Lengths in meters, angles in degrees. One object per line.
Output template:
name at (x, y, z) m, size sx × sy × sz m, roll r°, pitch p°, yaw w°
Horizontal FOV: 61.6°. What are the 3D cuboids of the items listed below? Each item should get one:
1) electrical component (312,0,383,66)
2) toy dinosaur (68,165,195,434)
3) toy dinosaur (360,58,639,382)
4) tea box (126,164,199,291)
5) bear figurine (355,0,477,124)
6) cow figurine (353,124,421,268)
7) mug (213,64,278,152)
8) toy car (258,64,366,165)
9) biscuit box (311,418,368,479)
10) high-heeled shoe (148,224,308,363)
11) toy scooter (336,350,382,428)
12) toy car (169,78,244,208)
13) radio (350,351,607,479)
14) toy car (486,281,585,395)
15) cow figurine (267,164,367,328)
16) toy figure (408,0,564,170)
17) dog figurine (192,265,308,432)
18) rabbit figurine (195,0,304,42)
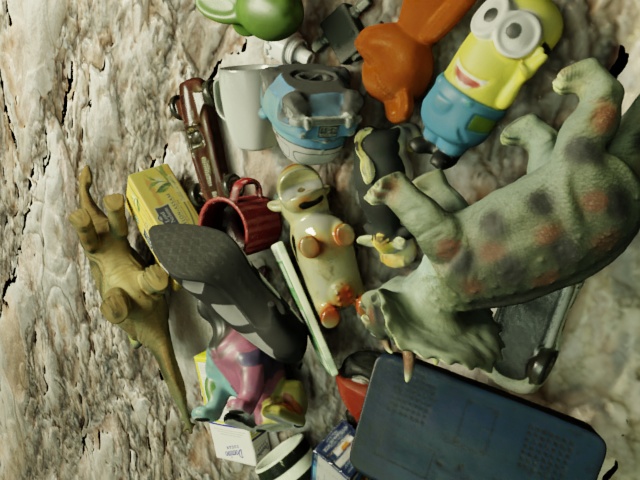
electrical component at (0.032, -0.241, 0.637) m, size 0.094 × 0.021 × 0.063 m, roll -29°, pitch 84°, yaw 36°
toy dinosaur at (-0.300, 0.093, 0.869) m, size 0.471 × 0.105 × 0.198 m, roll 65°, pitch 158°, yaw 11°
toy dinosaur at (0.186, -0.016, 0.471) m, size 0.405 × 0.131 × 0.192 m, roll -31°, pitch 80°, yaw 18°
tea box at (-0.230, -0.019, 0.829) m, size 0.169 × 0.068 × 0.098 m, roll 55°, pitch 148°, yaw 12°
bear figurine at (0.085, -0.230, 0.542) m, size 0.195 × 0.132 × 0.120 m, roll -53°, pitch 31°, yaw 27°
cow figurine at (0.076, -0.044, 0.604) m, size 0.068 × 0.098 × 0.167 m, roll -2°, pitch 99°, yaw 30°
mug at (-0.098, -0.174, 0.710) m, size 0.110 × 0.081 × 0.107 m, roll 8°, pitch 113°, yaw 29°
toy car at (-0.009, -0.139, 0.621) m, size 0.162 × 0.109 × 0.102 m, roll -117°, pitch 25°, yaw -51°
biscuit box at (0.028, 0.326, 0.707) m, size 0.059 × 0.063 × 0.202 m, roll 29°, pitch 136°, yaw 29°
high-heeled shoe at (-0.119, 0.070, 0.711) m, size 0.249 × 0.086 × 0.145 m, roll 32°, pitch 154°, yaw 25°
toy scooter at (0.100, 0.220, 0.662) m, size 0.184 × 0.075 × 0.135 m, roll 12°, pitch 107°, yaw 28°
toy car at (-0.170, -0.136, 0.789) m, size 0.089 × 0.053 × 0.202 m, roll -7°, pitch 95°, yaw 34°
radio at (0.152, 0.213, 0.554) m, size 0.230 × 0.073 × 0.131 m, roll 18°, pitch 84°, yaw 21°
toy car at (0.220, 0.064, 0.551) m, size 0.074 × 0.056 × 0.201 m, roll 24°, pitch 113°, yaw 36°
cow figurine at (-0.001, -0.002, 0.668) m, size 0.127 × 0.085 × 0.194 m, roll -138°, pitch 28°, yaw -70°
toy figure at (0.159, -0.156, 0.531) m, size 0.082 × 0.089 × 0.180 m, roll 32°, pitch 128°, yaw 6°
dog figurine at (-0.097, 0.152, 0.776) m, size 0.108 × 0.191 × 0.219 m, roll -24°, pitch 52°, yaw 40°
rabbit figurine at (-0.073, -0.301, 0.614) m, size 0.159 × 0.121 × 0.170 m, roll -20°, pitch 69°, yaw 37°
